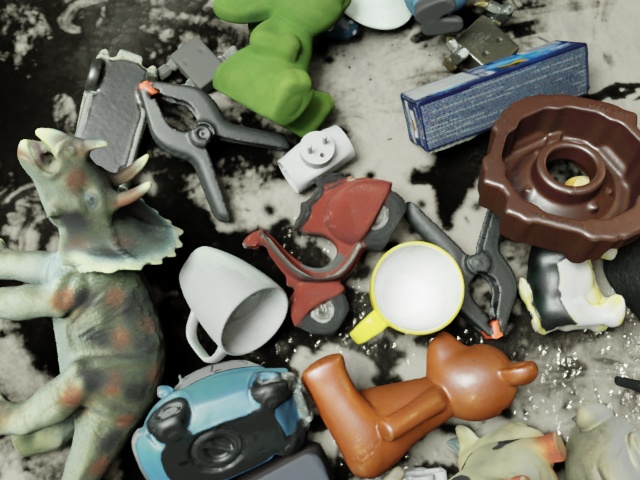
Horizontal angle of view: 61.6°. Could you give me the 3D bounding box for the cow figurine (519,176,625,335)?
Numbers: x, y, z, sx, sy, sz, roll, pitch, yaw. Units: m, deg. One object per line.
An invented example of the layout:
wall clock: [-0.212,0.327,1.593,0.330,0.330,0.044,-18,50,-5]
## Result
cow figurine: [0.258,0.015,0.576,0.098,0.068,0.167,-4,78,4]

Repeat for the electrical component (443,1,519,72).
electrical component: [0.190,-0.231,0.633,0.102,0.045,0.078,-38,80,-7]

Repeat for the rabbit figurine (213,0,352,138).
rabbit figurine: [-0.034,-0.218,0.591,0.159,0.121,0.170,34,100,26]

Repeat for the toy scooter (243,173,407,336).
toy scooter: [-0.001,-0.002,0.573,0.135,0.075,0.184,31,85,7]

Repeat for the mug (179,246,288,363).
mug: [-0.101,0.063,0.552,0.107,0.080,0.109,41,106,37]

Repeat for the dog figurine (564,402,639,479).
dog figurine: [0.250,0.271,0.501,0.190,0.121,0.172,-40,70,0]

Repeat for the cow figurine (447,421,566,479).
cow figurine: [0.160,0.219,0.479,0.127,0.195,0.085,-24,81,33]

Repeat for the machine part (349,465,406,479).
machine part: [-0.009,0.285,0.438,0.243,0.079,0.079,-42,82,-9]

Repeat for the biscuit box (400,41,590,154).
biscuit box: [0.196,-0.163,0.601,0.203,0.059,0.062,-20,117,-4]

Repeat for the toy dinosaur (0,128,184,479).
toy dinosaur: [-0.217,0.100,0.522,0.192,0.131,0.404,-9,100,-10]

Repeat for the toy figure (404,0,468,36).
toy figure: [0.129,-0.318,0.618,0.089,0.082,0.180,6,67,4]

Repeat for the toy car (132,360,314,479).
toy car: [-0.095,0.165,0.520,0.162,0.103,0.109,-23,119,-9]

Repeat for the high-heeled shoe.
high-heeled shoe: [0.384,0.068,0.560,0.145,0.086,0.248,10,83,-2]

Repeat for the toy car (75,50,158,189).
toy car: [-0.235,-0.116,0.597,0.073,0.056,0.201,15,77,-20]

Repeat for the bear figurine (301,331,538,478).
bear figurine: [0.094,0.138,0.522,0.196,0.120,0.132,-30,77,-8]

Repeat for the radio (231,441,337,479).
radio: [-0.016,0.327,0.506,0.131,0.073,0.229,-23,78,-4]

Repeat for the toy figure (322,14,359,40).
toy figure: [-0.006,-0.297,0.640,0.064,0.058,0.154,-33,86,0]

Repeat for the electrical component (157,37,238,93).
electrical component: [-0.144,-0.208,0.637,0.094,0.021,0.063,-40,81,-7]

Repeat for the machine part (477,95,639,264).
machine part: [0.246,-0.065,0.537,0.179,0.056,0.179,-3,63,5]
